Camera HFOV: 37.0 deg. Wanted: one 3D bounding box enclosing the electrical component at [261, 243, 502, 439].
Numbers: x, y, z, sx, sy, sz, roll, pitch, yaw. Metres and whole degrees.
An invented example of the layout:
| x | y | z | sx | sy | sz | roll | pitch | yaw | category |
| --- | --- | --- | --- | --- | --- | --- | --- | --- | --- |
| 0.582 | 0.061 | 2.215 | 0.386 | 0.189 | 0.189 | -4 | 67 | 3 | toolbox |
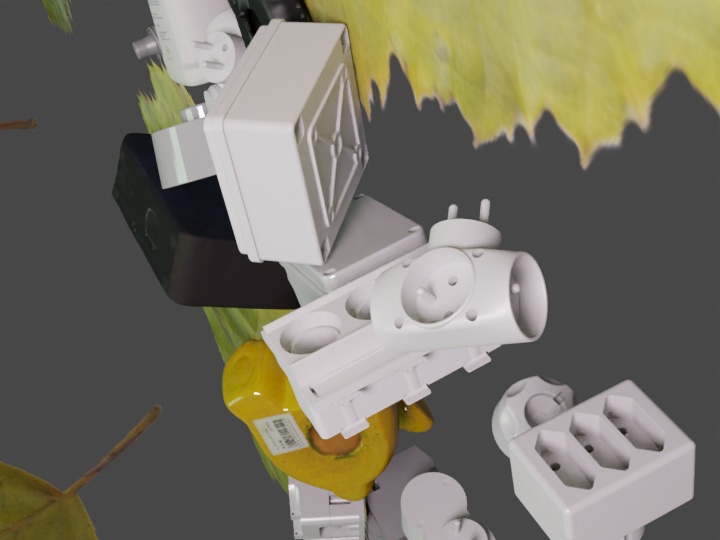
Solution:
| x | y | z | sx | sy | sz | roll | pitch | yaw | category |
| --- | --- | --- | --- | --- | --- | --- | --- | --- | --- |
| 0.016 | 0.038 | 0.606 | 0.078 | 0.121 | 0.063 | 46 | 159 | 53 | electrical component |

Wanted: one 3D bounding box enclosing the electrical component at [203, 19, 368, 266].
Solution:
| x | y | z | sx | sy | sz | roll | pitch | yaw | category |
| --- | --- | --- | --- | --- | --- | --- | --- | --- | --- |
| -0.040 | -0.077 | 0.647 | 0.108 | 0.056 | 0.108 | 79 | -157 | -43 | electrical component |

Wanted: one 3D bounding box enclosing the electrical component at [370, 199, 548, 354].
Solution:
| x | y | z | sx | sy | sz | roll | pitch | yaw | category |
| --- | --- | --- | --- | --- | --- | --- | --- | --- | --- |
| 0.051 | 0.000 | 0.538 | 0.044 | 0.077 | 0.079 | 37 | -126 | -47 | electrical component |

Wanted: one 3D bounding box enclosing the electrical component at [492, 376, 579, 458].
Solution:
| x | y | z | sx | sy | sz | roll | pitch | yaw | category |
| --- | --- | --- | --- | --- | --- | --- | --- | --- | --- |
| 0.091 | 0.082 | 0.567 | 0.043 | 0.043 | 0.062 | 61 | 167 | 17 | electrical component |

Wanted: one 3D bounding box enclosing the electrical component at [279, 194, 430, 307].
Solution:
| x | y | z | sx | sy | sz | roll | pitch | yaw | category |
| --- | --- | --- | --- | --- | --- | --- | --- | --- | --- |
| 0.000 | 0.000 | 0.694 | 0.113 | 0.078 | 0.057 | 37 | 151 | 63 | electrical component |

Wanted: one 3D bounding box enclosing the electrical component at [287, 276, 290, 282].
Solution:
| x | y | z | sx | sy | sz | roll | pitch | yaw | category |
| --- | --- | --- | --- | --- | --- | --- | --- | --- | --- |
| -0.037 | -0.009 | 0.888 | 0.066 | 0.048 | 0.055 | 55 | 156 | 40 | electrical component |

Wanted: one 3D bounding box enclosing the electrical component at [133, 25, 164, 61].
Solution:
| x | y | z | sx | sy | sz | roll | pitch | yaw | category |
| --- | --- | --- | --- | --- | --- | --- | --- | --- | --- |
| -0.193 | -0.228 | 1.066 | 0.048 | 0.062 | 0.048 | 59 | 165 | 27 | electrical component |

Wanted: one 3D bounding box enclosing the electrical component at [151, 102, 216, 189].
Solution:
| x | y | z | sx | sy | sz | roll | pitch | yaw | category |
| --- | --- | --- | --- | --- | --- | --- | --- | --- | --- |
| -0.127 | -0.114 | 0.928 | 0.108 | 0.108 | 0.060 | -169 | 61 | -73 | electrical component |

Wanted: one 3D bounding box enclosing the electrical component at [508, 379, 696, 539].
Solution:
| x | y | z | sx | sy | sz | roll | pitch | yaw | category |
| --- | --- | --- | --- | --- | --- | --- | --- | --- | --- |
| 0.109 | 0.101 | 0.483 | 0.047 | 0.066 | 0.076 | 51 | 161 | 47 | electrical component |

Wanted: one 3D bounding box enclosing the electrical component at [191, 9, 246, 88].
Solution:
| x | y | z | sx | sy | sz | roll | pitch | yaw | category |
| --- | --- | --- | --- | --- | --- | --- | --- | --- | --- |
| -0.091 | -0.153 | 0.790 | 0.044 | 0.079 | 0.077 | -42 | 67 | 31 | electrical component |

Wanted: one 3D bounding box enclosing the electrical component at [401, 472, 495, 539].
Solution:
| x | y | z | sx | sy | sz | roll | pitch | yaw | category |
| --- | --- | --- | --- | --- | --- | --- | --- | --- | --- |
| 0.078 | 0.213 | 0.817 | 0.138 | 0.052 | 0.073 | 56 | 164 | 32 | electrical component |

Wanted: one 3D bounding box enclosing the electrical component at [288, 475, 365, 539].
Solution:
| x | y | z | sx | sy | sz | roll | pitch | yaw | category |
| --- | --- | --- | --- | --- | --- | --- | --- | --- | --- |
| -0.031 | 0.148 | 0.950 | 0.105 | 0.060 | 0.186 | 90 | 177 | -60 | electrical component |

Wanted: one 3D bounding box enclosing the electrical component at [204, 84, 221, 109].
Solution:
| x | y | z | sx | sy | sz | roll | pitch | yaw | category |
| --- | --- | --- | --- | --- | --- | --- | --- | --- | --- |
| -0.090 | -0.133 | 0.854 | 0.045 | 0.055 | 0.045 | 59 | 165 | 27 | electrical component |
